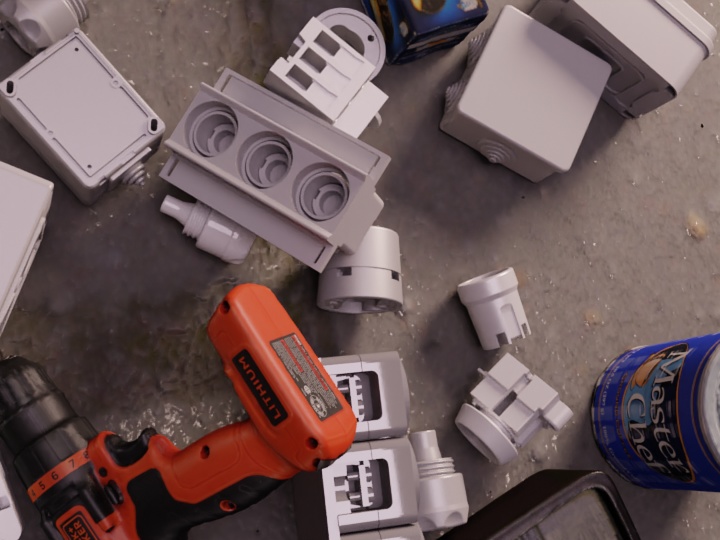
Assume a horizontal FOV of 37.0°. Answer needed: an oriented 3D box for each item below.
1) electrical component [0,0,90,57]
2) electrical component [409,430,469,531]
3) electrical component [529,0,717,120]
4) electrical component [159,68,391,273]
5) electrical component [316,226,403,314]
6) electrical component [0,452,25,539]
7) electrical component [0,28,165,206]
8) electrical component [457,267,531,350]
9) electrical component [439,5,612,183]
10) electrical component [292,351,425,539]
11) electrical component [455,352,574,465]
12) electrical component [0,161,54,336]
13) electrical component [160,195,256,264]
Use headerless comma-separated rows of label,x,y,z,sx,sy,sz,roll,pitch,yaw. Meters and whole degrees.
electrical component,-0.191,-0.165,0.673,0.062,0.043,0.043,-44,94,-19
electrical component,0.045,0.134,0.687,0.043,0.043,0.062,-6,78,-16
electrical component,0.183,-0.169,0.759,0.113,0.078,0.057,39,76,-6
electrical component,-0.049,-0.059,0.656,0.121,0.063,0.078,31,87,18
electrical component,0.000,0.000,0.692,0.055,0.055,0.047,4,76,-15
electrical component,-0.228,0.117,0.607,0.050,0.056,0.089,-21,87,-17
electrical component,-0.165,-0.086,0.657,0.062,0.061,0.096,-43,93,-18
electrical component,0.091,0.026,0.721,0.040,0.040,0.046,-21,92,-18
electrical component,0.113,-0.119,0.746,0.100,0.048,0.099,28,75,-9
electrical component,-0.002,0.128,0.650,0.062,0.089,0.150,-4,82,-16
electrical component,0.096,0.093,0.703,0.055,0.048,0.066,-44,60,-11
electrical component,-0.219,-0.001,0.604,0.056,0.109,0.108,23,75,-14
electrical component,-0.096,-0.030,0.681,0.061,0.035,0.035,25,75,-8
